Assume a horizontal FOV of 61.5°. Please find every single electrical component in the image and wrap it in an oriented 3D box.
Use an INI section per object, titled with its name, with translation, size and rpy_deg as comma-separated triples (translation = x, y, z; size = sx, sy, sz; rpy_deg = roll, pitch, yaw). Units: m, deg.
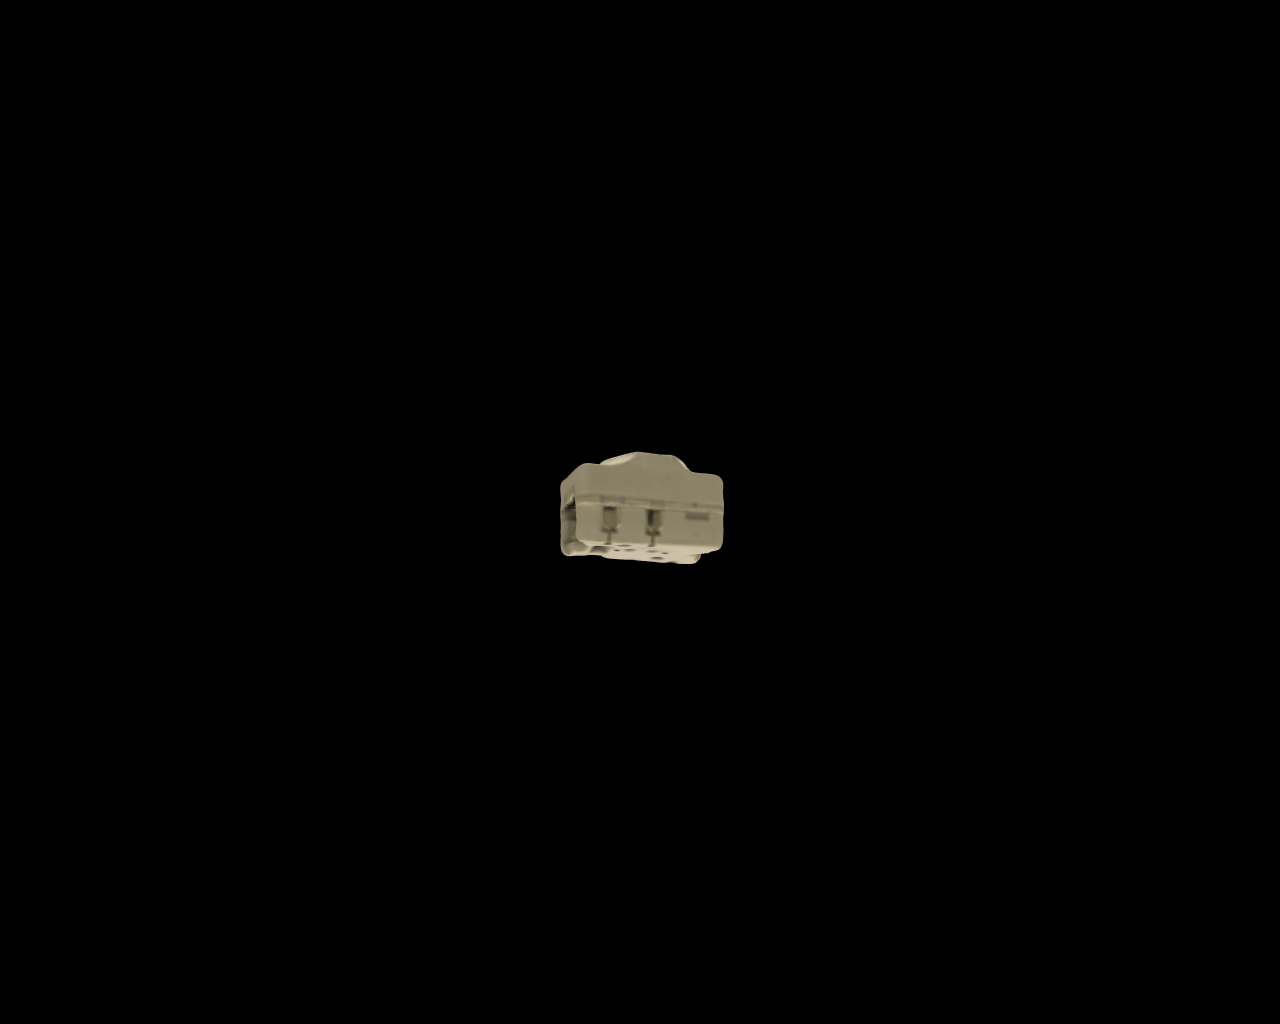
[electrical component]
translation = 0.001, -0.003, 0.650
size = 0.089, 0.056, 0.050
rpy_deg = 5, -15, -18
